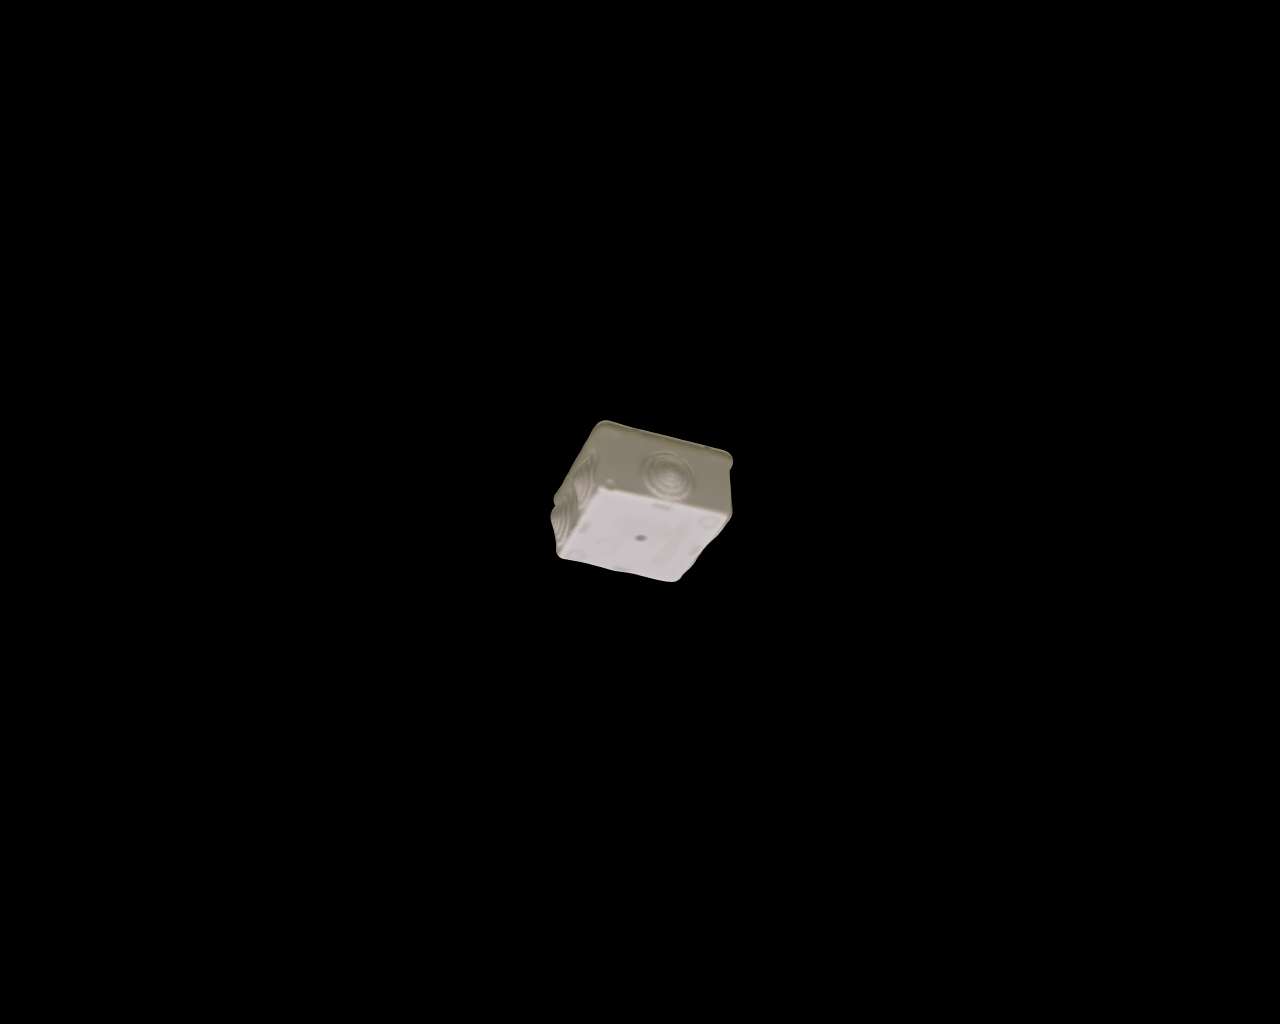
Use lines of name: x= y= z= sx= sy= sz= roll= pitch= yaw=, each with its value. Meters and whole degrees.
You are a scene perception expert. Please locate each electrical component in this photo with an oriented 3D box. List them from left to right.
electrical component: x=0.001 y=-0.003 z=0.650 sx=0.100 sy=0.048 sz=0.099 roll=13 pitch=-38 yaw=-18
